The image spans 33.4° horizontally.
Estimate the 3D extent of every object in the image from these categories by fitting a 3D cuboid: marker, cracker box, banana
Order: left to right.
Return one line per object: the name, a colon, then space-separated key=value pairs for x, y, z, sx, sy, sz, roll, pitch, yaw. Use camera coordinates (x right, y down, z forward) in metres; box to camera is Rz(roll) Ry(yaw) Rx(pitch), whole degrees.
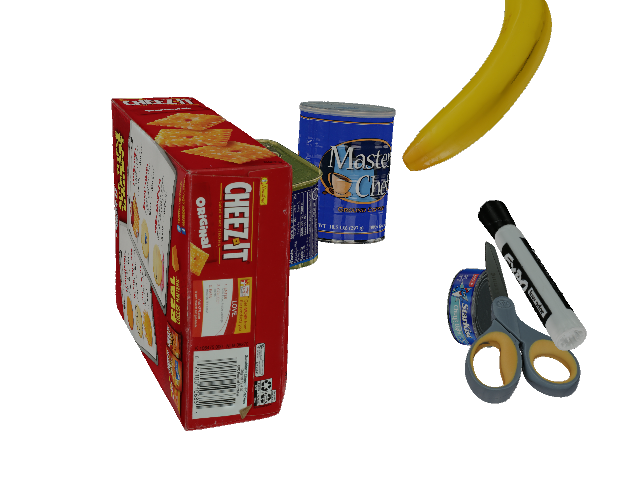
cracker box: x=-0.085 y=0.003 z=0.712 sx=0.072 sy=0.164 sz=0.214 roll=-4 pitch=19 yaw=-21
banana: x=0.131 y=-0.129 z=0.819 sx=0.070 sy=0.197 sz=0.037 roll=2 pitch=-36 yaw=48
marker: x=0.123 y=0.016 z=0.635 sx=0.020 sy=0.020 sz=0.121 roll=0 pitch=40 yaw=-20

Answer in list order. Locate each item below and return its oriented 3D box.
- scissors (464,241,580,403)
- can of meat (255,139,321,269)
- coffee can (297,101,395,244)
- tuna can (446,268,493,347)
scissors: x=0.167 y=0.065 z=0.869 sx=0.096 sy=0.016 sz=0.201 roll=11 pitch=36 yaw=12
can of meat: x=-0.043 y=-0.031 z=0.932 sx=0.057 sy=0.084 sz=0.102 roll=-17 pitch=33 yaw=-29
coffee can: x=0.024 y=-0.075 z=1.150 sx=0.103 sy=0.140 sz=0.103 roll=4 pitch=11 yaw=-1
tuna can: x=0.171 y=0.073 z=1.163 sx=0.034 sy=0.086 sz=0.086 roll=1 pitch=0 yaw=34
